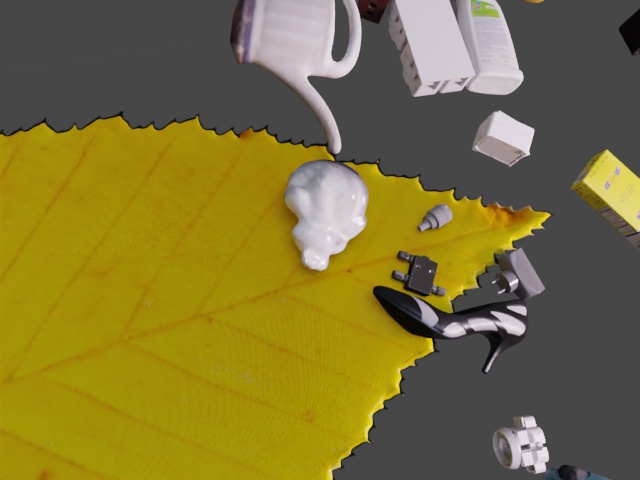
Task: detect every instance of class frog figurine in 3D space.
[{"bbox_3d":[0.002,-0.040,0.796,0.136,0.121,0.163,32,58,-20],"label":"frog figurine"}]

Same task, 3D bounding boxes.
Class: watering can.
[{"bbox_3d":[-0.042,-0.321,0.878,0.224,0.102,0.353,7,72,-7],"label":"watering can"}]
